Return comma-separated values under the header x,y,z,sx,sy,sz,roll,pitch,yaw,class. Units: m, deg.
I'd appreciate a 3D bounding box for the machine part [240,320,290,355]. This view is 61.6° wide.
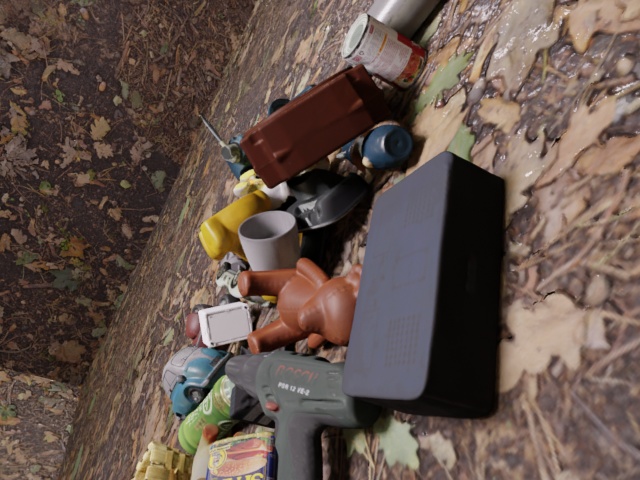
x,y,z,sx,sy,sz,roll,pitch,yaw,class
-0.083,0.174,0.828,0.139,0.039,0.084,-38,42,48,machine part

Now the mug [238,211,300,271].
x,y,z,sx,sy,sz,roll,pitch,yaw,class
-0.070,0.019,0.767,0.110,0.081,0.107,-134,31,-57,mug

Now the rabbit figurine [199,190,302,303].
x,y,z,sx,sy,sz,roll,pitch,yaw,class
-0.093,0.016,0.871,0.162,0.173,0.122,-32,-5,-26,rabbit figurine

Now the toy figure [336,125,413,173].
x,y,z,sx,sy,sz,roll,pitch,yaw,class
0.071,-0.121,0.727,0.154,0.064,0.057,-167,62,-72,toy figure

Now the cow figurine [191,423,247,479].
x,y,z,sx,sy,sz,roll,pitch,yaw,class
-0.151,0.368,0.732,0.195,0.085,0.127,-98,24,-61,cow figurine

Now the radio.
x,y,z,sx,sy,sz,roll,pitch,yaw,class
0.096,0.044,0.505,0.131,0.073,0.229,-32,40,56,radio

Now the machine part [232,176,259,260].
x,y,z,sx,sy,sz,roll,pitch,yaw,class
-0.127,-0.042,1.051,0.179,0.056,0.179,-171,90,-69,machine part

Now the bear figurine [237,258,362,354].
x,y,z,sx,sy,sz,roll,pitch,yaw,class
-0.012,0.088,0.645,0.196,0.132,0.120,-174,74,-70,bear figurine

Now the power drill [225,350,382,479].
x,y,z,sx,sy,sz,roll,pitch,yaw,class
-0.040,0.224,0.587,0.232,0.086,0.207,-13,54,40,power drill

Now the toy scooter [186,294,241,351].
x,y,z,sx,sy,sz,roll,pitch,yaw,class
-0.222,0.189,1.078,0.184,0.075,0.135,-27,47,51,toy scooter

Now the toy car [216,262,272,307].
x,y,z,sx,sy,sz,roll,pitch,yaw,class
-0.138,0.081,0.984,0.202,0.073,0.056,7,75,66,toy car

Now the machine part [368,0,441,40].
x,y,z,sx,sy,sz,roll,pitch,yaw,class
0.117,-0.336,0.790,0.243,0.079,0.079,-50,29,35,machine part

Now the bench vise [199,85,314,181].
x,y,z,sx,sy,sz,roll,pitch,yaw,class
-0.063,-0.202,0.945,0.240,0.223,0.129,-34,73,39,bench vise

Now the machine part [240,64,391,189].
x,y,z,sx,sy,sz,roll,pitch,yaw,class
-0.011,-0.162,0.767,0.201,0.087,0.201,-33,11,3,machine part

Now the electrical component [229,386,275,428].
x,y,z,sx,sy,sz,roll,pitch,yaw,class
-0.086,0.225,0.739,0.119,0.075,0.048,-47,30,32,electrical component

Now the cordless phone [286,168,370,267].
x,y,z,sx,sy,sz,roll,pitch,yaw,class
-0.001,-0.002,0.778,0.147,0.089,0.184,-8,73,64,cordless phone

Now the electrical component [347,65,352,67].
x,y,z,sx,sy,sz,roll,pitch,yaw,class
0.079,-0.319,0.906,0.102,0.045,0.078,-63,25,11,electrical component

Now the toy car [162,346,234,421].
x,y,z,sx,sy,sz,roll,pitch,yaw,class
-0.229,0.246,0.966,0.161,0.103,0.109,-55,-6,36,toy car

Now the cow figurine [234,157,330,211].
x,y,z,sx,sy,sz,roll,pitch,yaw,class
-0.053,-0.086,0.919,0.167,0.098,0.068,-16,32,14,cow figurine
